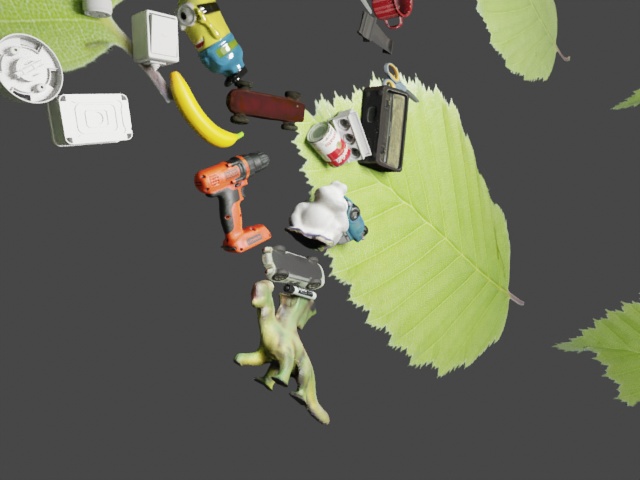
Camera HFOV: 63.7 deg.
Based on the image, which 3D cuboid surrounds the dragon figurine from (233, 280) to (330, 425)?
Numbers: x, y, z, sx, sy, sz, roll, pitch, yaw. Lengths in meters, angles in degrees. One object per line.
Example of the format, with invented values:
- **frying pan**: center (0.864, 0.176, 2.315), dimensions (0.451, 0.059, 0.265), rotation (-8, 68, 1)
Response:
- **dragon figurine**: center (-0.054, 0.237, 1.190), dimensions (0.122, 0.248, 0.403), rotation (-3, -40, 36)

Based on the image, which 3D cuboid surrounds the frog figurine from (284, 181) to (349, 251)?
- **frog figurine**: center (0.004, -0.061, 1.205), dimensions (0.138, 0.162, 0.120), rotation (11, -26, 26)
